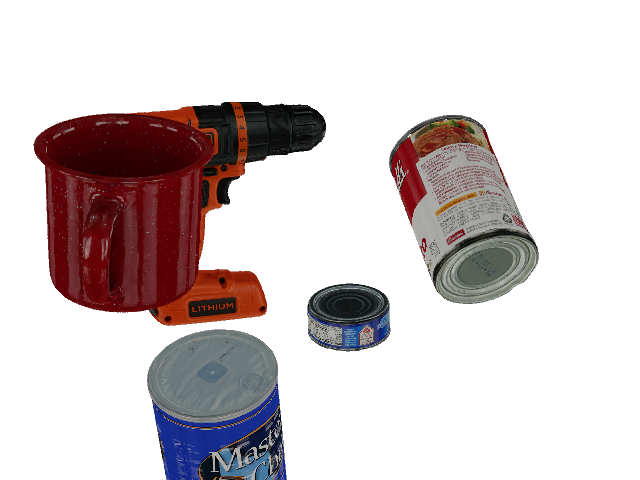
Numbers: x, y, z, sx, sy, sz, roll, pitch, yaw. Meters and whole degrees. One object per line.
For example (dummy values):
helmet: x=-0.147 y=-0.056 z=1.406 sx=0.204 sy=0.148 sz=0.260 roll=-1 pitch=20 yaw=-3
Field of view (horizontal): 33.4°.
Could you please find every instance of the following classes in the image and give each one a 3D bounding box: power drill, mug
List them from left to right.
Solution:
mug: x=-0.105 y=-0.009 z=0.565 sx=0.093 sy=0.081 sz=0.117 roll=4 pitch=27 yaw=-2
power drill: x=-0.085 y=-0.026 z=0.916 sx=0.184 sy=0.188 sz=0.057 roll=-5 pitch=19 yaw=-14

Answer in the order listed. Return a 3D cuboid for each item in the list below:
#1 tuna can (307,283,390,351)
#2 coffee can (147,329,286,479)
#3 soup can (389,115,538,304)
tuna can: x=0.029 y=0.078 z=1.097 sx=0.086 sy=0.034 sz=0.086 roll=-2 pitch=25 yaw=1
coffee can: x=-0.081 y=0.159 z=0.874 sx=0.103 sy=0.140 sz=0.103 roll=-2 pitch=35 yaw=1
soup can: x=0.089 y=-0.020 z=0.670 sx=0.068 sy=0.102 sz=0.068 roll=-10 pitch=-39 yaw=-8
